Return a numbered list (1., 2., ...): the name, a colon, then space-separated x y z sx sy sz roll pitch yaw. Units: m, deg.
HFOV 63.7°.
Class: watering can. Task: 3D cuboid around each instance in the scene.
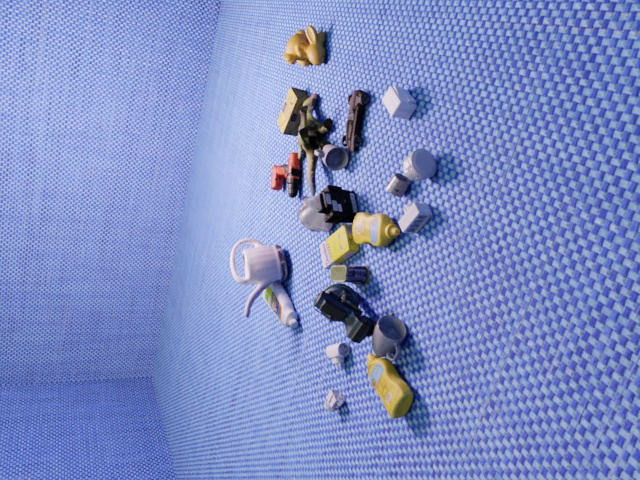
1. watering can: -0.232 0.135 2.029 0.101 0.225 0.355 103 155 -54

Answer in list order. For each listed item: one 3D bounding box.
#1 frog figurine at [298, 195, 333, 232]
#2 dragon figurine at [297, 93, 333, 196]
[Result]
1. frog figurine: 0.005 -0.088 1.750 0.159 0.124 0.135 7 125 52
2. dragon figurine: -0.040 -0.357 1.924 0.242 0.122 0.412 168 108 -78
